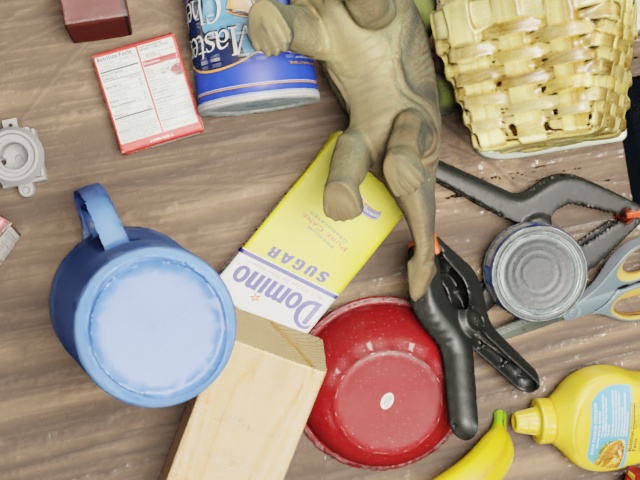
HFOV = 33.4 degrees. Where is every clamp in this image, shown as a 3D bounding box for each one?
[{"bbox_3d":[0.188,0.003,0.959,0.210,0.036,0.164,-3,96,-7],"label":"clamp"},{"bbox_3d":[0.116,0.080,0.897,0.039,0.120,0.171,-31,93,38],"label":"clamp"}]

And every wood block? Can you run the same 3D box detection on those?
[{"bbox_3d":[-0.073,0.172,0.876,0.090,0.091,0.206,20,101,-6],"label":"wood block"}]

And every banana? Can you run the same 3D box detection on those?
[{"bbox_3d":[0.098,0.222,0.935,0.197,0.070,0.037,-31,103,-7],"label":"banana"}]

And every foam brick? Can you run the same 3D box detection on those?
[{"bbox_3d":[-0.186,-0.198,0.882,0.051,0.078,0.053,-11,91,-7],"label":"foam brick"}]

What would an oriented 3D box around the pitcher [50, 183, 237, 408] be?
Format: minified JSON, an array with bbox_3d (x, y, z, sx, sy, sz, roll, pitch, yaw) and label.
[{"bbox_3d":[-0.140,0.046,0.809,0.149,0.243,0.145,26,84,-14],"label":"pitcher"}]

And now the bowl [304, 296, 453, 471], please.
[{"bbox_3d":[0.056,0.132,0.920,0.162,0.055,0.162,-1,100,-4],"label":"bowl"}]

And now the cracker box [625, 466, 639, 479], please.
[{"bbox_3d":[0.322,0.325,0.950,0.164,0.072,0.214,16,97,-11],"label":"cracker box"}]

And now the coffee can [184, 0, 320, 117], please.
[{"bbox_3d":[-0.060,-0.180,0.887,0.102,0.103,0.140,-8,92,-8],"label":"coffee can"}]

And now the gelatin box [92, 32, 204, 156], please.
[{"bbox_3d":[-0.147,-0.125,0.913,0.073,0.030,0.089,-17,94,-6],"label":"gelatin box"}]

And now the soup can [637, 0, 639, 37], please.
[{"bbox_3d":[0.245,-0.221,0.947,0.068,0.068,0.102,-42,97,-6],"label":"soup can"}]

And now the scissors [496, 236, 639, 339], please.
[{"bbox_3d":[0.233,0.045,0.953,0.201,0.016,0.096,-5,120,-15],"label":"scissors"}]

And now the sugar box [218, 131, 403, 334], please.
[{"bbox_3d":[-0.006,0.001,0.927,0.093,0.048,0.176,39,84,-6],"label":"sugar box"}]

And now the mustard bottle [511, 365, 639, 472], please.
[{"bbox_3d":[0.267,0.160,0.961,0.191,0.058,0.096,-1,106,-8],"label":"mustard bottle"}]

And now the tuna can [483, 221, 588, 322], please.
[{"bbox_3d":[0.186,0.028,0.923,0.086,0.034,0.086,0,95,-2],"label":"tuna can"}]

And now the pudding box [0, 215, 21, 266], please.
[{"bbox_3d":[-0.289,-0.018,0.853,0.090,0.113,0.039,31,82,-8],"label":"pudding box"}]
